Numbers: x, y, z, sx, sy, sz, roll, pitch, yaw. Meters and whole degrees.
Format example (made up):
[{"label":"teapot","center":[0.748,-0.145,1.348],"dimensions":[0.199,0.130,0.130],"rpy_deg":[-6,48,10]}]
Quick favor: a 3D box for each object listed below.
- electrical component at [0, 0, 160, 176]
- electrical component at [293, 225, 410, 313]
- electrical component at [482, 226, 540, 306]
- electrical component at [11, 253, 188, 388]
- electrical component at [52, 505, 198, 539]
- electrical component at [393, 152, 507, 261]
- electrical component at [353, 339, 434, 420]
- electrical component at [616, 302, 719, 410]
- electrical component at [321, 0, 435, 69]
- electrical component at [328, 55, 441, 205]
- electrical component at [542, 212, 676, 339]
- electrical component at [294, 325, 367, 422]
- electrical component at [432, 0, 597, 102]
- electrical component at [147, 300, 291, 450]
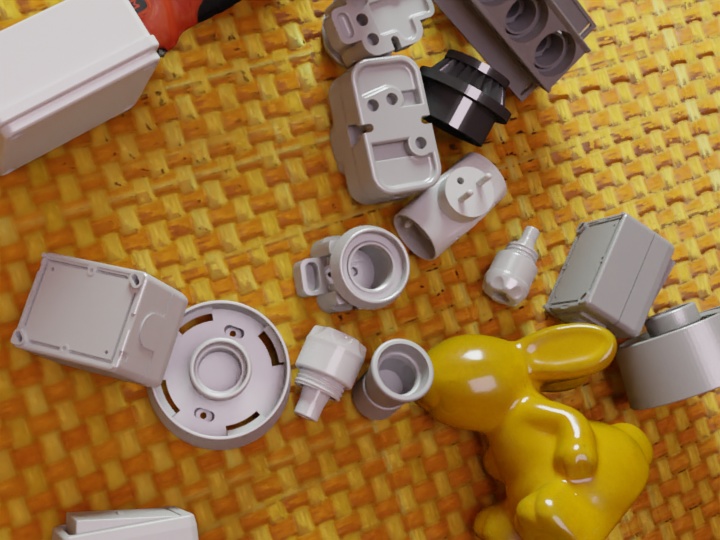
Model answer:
[{"label":"electrical component","center":[-0.188,-0.115,0.658],"dimensions":[0.109,0.109,0.056],"rpy_deg":[-33,94,-22]},{"label":"electrical component","center":[0.000,0.000,0.749],"dimensions":[0.078,0.057,0.058],"rpy_deg":[-7,87,-23]},{"label":"electrical component","center":[0.118,-0.005,0.810],"dimensions":[0.035,0.035,0.061],"rpy_deg":[34,70,-15]},{"label":"electrical component","center":[-0.164,0.031,0.668],"dimensions":[0.096,0.061,0.061],"rpy_deg":[11,76,25]},{"label":"electrical component","center":[-0.139,0.177,0.670],"dimensions":[0.096,0.062,0.061],"rpy_deg":[-6,86,-23]},{"label":"electrical component","center":[0.071,-0.051,0.771],"dimensions":[0.077,0.079,0.043],"rpy_deg":[-41,92,-21]},{"label":"electrical component","center":[0.019,0.079,0.743],"dimensions":[0.044,0.065,0.044],"rpy_deg":[7,64,-15]},{"label":"electrical component","center":[0.246,0.059,0.818],"dimensions":[0.108,0.108,0.060],"rpy_deg":[-19,85,-23]},{"label":"electrical component","center":[0.006,-0.175,0.771],"dimensions":[0.078,0.057,0.058],"rpy_deg":[-24,93,-23]},{"label":"electrical component","center":[0.015,-0.097,0.764],"dimensions":[0.054,0.059,0.095],"rpy_deg":[-12,88,-23]},{"label":"electrical component","center":[0.190,0.014,0.822],"dimensions":[0.061,0.062,0.096],"rpy_deg":[31,74,-16]},{"label":"electrical component","center":[-0.025,0.073,0.738],"dimensions":[0.043,0.043,0.062],"rpy_deg":[28,76,-17]},{"label":"electrical component","center":[0.108,-0.193,0.786],"dimensions":[0.078,0.063,0.121],"rpy_deg":[-45,129,7]},{"label":"electrical component","center":[-0.092,0.069,0.713],"dimensions":[0.099,0.064,0.099],"rpy_deg":[2,79,-9]}]
